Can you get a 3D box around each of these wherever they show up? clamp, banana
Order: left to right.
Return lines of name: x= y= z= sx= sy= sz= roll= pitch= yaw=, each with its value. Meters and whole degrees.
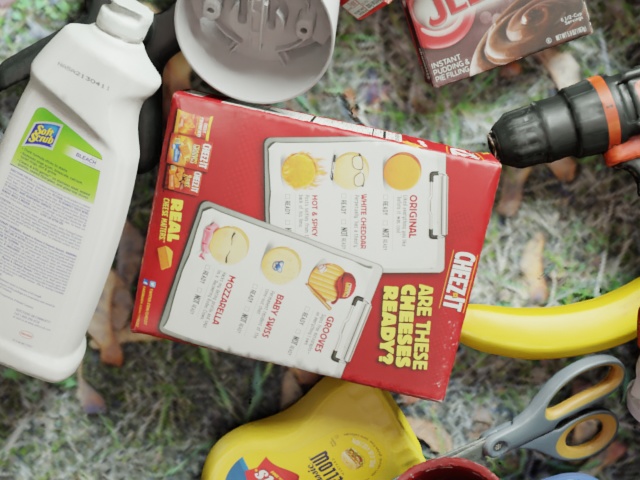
clamp: x=-0.119 y=-0.130 z=0.704 sx=0.120 sy=0.039 sz=0.171 roll=38 pitch=103 yaw=-20
banana: x=0.184 y=0.050 z=0.763 sx=0.198 sy=0.037 sz=0.069 roll=-19 pitch=97 yaw=2

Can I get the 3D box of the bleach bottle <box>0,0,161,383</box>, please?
bleach bottle: x=-0.160 y=-0.035 z=0.688 sx=0.102 sy=0.068 sz=0.251 roll=25 pitch=111 yaw=-7

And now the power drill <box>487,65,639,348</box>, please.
power drill: x=0.222 y=-0.024 z=0.711 sx=0.184 sy=0.057 sz=0.187 roll=-17 pitch=86 yaw=2

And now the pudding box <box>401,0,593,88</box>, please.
pudding box: x=0.112 y=-0.162 z=0.706 sx=0.113 sy=0.039 sz=0.090 roll=-19 pitch=104 yaw=2

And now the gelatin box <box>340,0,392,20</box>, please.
gelatin box: x=0.011 y=-0.182 z=0.676 sx=0.089 sy=0.073 sz=0.030 roll=39 pitch=85 yaw=-10

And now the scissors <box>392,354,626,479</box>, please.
scissors: x=0.139 y=0.154 z=0.770 sx=0.201 sy=0.016 sz=0.096 roll=-33 pitch=124 yaw=-3

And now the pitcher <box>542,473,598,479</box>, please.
pitcher: x=0.134 y=0.283 z=0.775 sx=0.243 sy=0.149 sz=0.145 roll=-18 pitch=135 yaw=4

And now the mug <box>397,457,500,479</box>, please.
mug: x=0.082 y=0.210 z=0.718 sx=0.117 sy=0.093 sz=0.081 roll=-33 pitch=146 yaw=-1

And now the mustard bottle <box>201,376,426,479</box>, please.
mustard bottle: x=-0.026 y=0.170 z=0.769 sx=0.191 sy=0.058 sz=0.096 roll=-30 pitch=111 yaw=5

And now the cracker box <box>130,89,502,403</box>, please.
cracker box: x=-0.005 y=0.001 z=0.712 sx=0.213 sy=0.072 sz=0.164 roll=12 pitch=103 yaw=1
